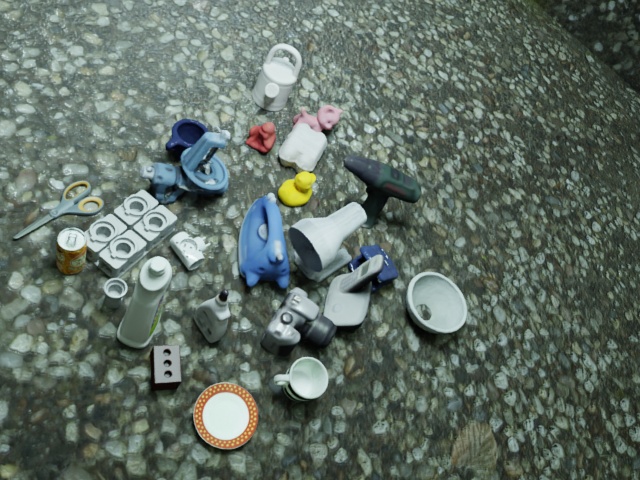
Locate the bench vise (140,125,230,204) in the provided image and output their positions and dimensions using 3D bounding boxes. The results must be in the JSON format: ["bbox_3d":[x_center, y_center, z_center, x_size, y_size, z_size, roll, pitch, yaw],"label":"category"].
[{"bbox_3d":[-0.287,-0.161,1.291,0.208,0.219,0.121,-26,73,-35],"label":"bench vise"}]

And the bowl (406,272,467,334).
[{"bbox_3d":[0.280,0.168,1.439,0.168,0.074,0.167,12,55,-18],"label":"bowl"}]

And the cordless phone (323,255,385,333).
[{"bbox_3d":[0.085,0.120,1.307,0.094,0.185,0.147,20,53,-12],"label":"cordless phone"}]

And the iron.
[{"bbox_3d":[-0.120,-0.022,1.329,0.119,0.141,0.258,5,58,-22],"label":"iron"}]

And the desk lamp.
[{"bbox_3d":[0.012,0.005,1.329,0.204,0.213,0.118,-31,76,-36],"label":"desk lamp"}]

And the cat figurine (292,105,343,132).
[{"bbox_3d":[-0.002,-0.344,1.609,0.128,0.117,0.067,8,56,-20],"label":"cat figurine"}]

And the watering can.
[{"bbox_3d":[-0.113,-0.450,1.577,0.101,0.194,0.172,5,58,-22],"label":"watering can"}]

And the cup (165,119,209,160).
[{"bbox_3d":[-0.331,-0.227,1.393,0.091,0.095,0.118,46,52,8],"label":"cup"}]

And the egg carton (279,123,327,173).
[{"bbox_3d":[-0.046,-0.250,1.559,0.107,0.069,0.150,29,52,-6],"label":"egg carton"}]

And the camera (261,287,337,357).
[{"bbox_3d":[-0.036,0.190,1.259,0.137,0.100,0.143,32,51,-3],"label":"camera"}]

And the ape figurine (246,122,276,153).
[{"bbox_3d":[-0.146,-0.278,1.515,0.076,0.092,0.077,-11,65,-30],"label":"ape figurine"}]

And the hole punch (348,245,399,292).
[{"bbox_3d":[0.141,0.062,1.432,0.101,0.091,0.108,-23,71,-35],"label":"hole punch"}]

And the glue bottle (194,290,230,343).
[{"bbox_3d":[-0.210,0.144,1.159,0.037,0.173,0.078,-25,72,-35],"label":"glue bottle"}]

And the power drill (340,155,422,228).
[{"bbox_3d":[0.132,-0.121,1.471,0.230,0.208,0.075,12,55,-18],"label":"power drill"}]

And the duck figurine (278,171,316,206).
[{"bbox_3d":[-0.054,-0.139,1.473,0.105,0.086,0.077,-28,74,-36],"label":"duck figurine"}]
